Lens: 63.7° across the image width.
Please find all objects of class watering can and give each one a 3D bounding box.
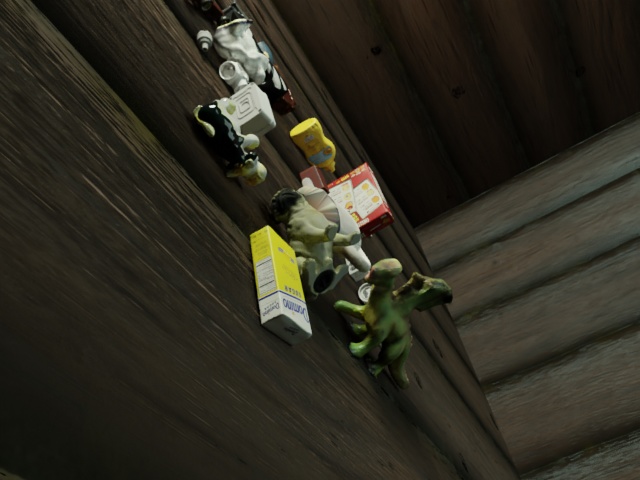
[{"bbox_3d":[0.004,-0.062,1.239,0.354,0.103,0.221,54,9,31],"label":"watering can"}]

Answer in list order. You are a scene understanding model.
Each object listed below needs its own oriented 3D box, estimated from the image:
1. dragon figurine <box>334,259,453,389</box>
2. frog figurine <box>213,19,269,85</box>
[{"bbox_3d":[0.187,0.179,1.128,0.403,0.241,0.125,48,14,-38],"label":"dragon figurine"},{"bbox_3d":[-0.197,-0.466,1.302,0.139,0.123,0.157,-124,-163,-74],"label":"frog figurine"}]
